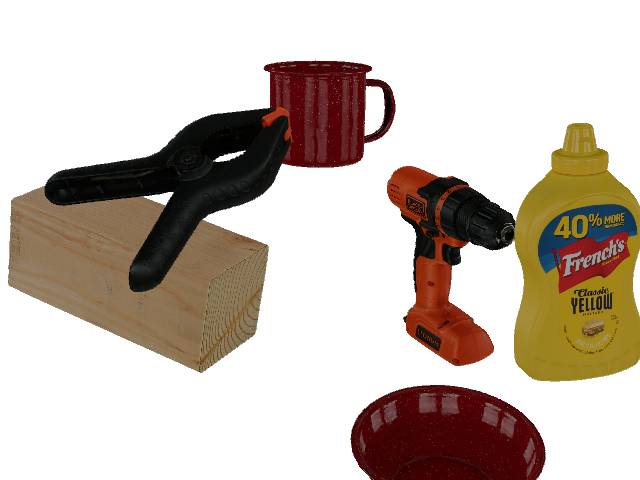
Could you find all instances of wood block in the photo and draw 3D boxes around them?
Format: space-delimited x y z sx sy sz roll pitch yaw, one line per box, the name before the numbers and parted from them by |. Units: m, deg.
wood block | -0.159 0.023 0.918 0.206 0.090 0.090 21 27 22

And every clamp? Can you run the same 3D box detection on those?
clamp | -0.097 -0.044 0.719 0.120 0.039 0.171 36 57 24

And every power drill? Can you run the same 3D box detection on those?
power drill | 0.136 0.028 1.081 0.057 0.188 0.185 -15 25 -23

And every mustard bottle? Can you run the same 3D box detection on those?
mustard bottle | 0.194 0.007 0.804 0.096 0.192 0.058 -6 17 -10

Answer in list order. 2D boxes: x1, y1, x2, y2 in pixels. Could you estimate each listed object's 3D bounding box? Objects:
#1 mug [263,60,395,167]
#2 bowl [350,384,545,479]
mug | 0.009 -0.111 0.926 0.117 0.081 0.093 -5 17 -18
bowl | 0.105 0.190 0.901 0.162 0.055 0.162 0 28 0
